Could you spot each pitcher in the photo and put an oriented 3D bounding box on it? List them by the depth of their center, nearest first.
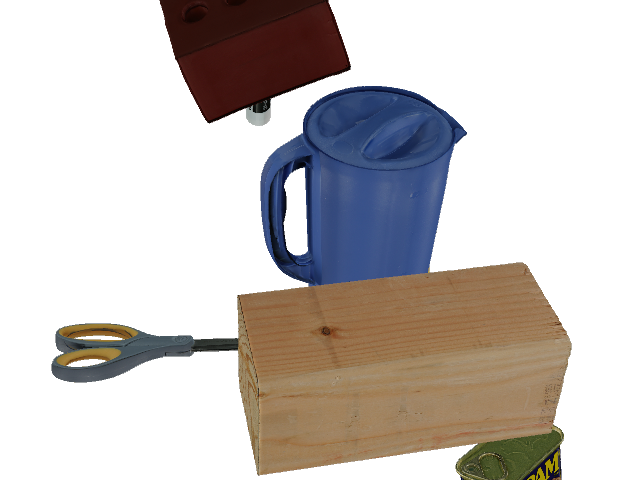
[{"bbox_3d":[0.037,-0.009,0.987,0.149,0.243,0.144,17,41,16],"label":"pitcher"}]

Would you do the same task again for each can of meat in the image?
[{"bbox_3d":[0.164,0.213,0.906,0.058,0.084,0.101,13,30,41],"label":"can of meat"}]

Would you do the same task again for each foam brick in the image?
[{"bbox_3d":[-0.032,-0.103,0.519,0.078,0.053,0.051,-21,-33,5],"label":"foam brick"}]

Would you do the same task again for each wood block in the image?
[{"bbox_3d":[0.052,0.084,0.728,0.206,0.090,0.091,-6,38,-10],"label":"wood block"}]

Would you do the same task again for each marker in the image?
[{"bbox_3d":[-0.043,-0.127,0.763,0.020,0.020,0.121,0,-33,-4],"label":"marker"}]

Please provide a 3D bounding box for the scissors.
[{"bbox_3d":[-0.124,0.092,0.850,0.202,0.016,0.096,4,21,14],"label":"scissors"}]
